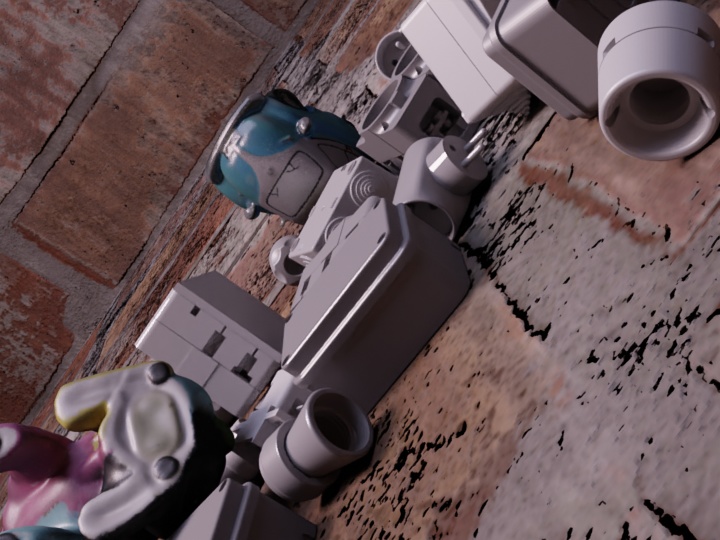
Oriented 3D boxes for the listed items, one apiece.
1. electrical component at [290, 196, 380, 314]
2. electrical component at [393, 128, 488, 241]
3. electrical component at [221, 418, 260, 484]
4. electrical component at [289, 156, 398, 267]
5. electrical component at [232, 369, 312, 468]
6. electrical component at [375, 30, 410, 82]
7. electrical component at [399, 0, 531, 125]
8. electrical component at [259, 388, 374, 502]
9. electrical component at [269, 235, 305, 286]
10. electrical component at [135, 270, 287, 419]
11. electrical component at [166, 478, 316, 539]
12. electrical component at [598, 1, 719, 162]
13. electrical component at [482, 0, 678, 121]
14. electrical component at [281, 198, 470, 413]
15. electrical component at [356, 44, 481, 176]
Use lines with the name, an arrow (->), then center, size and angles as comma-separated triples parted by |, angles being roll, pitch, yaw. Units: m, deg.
electrical component -> 0.000, 0.000, 0.728 | 0.089, 0.050, 0.055 | -46, 17, 34
electrical component -> 0.055, -0.059, 0.691 | 0.079, 0.043, 0.077 | -46, 18, 35
electrical component -> -0.089, 0.135, 0.744 | 0.065, 0.044, 0.044 | -50, 15, 6
electrical component -> -0.010, -0.037, 0.842 | 0.099, 0.048, 0.100 | -62, 13, -10
electrical component -> -0.044, 0.095, 0.681 | 0.081, 0.042, 0.063 | -29, 29, 61
electrical component -> 0.062, -0.177, 0.903 | 0.079, 0.043, 0.077 | -13, -5, 18
electrical component -> 0.085, -0.143, 0.690 | 0.062, 0.096, 0.061 | -29, -10, -45
electrical component -> -0.025, 0.099, 0.603 | 0.055, 0.045, 0.045 | -47, 17, 35
electrical component -> -0.060, -0.010, 0.965 | 0.043, 0.043, 0.062 | -56, 13, 3
electrical component -> -0.102, 0.054, 0.800 | 0.061, 0.089, 0.150 | -55, 0, 4
electrical component -> -0.082, 0.178, 0.592 | 0.113, 0.057, 0.078 | -47, 17, 32
electrical component -> 0.131, -0.081, 0.468 | 0.055, 0.055, 0.047 | -42, 23, 44
electrical component -> 0.124, -0.148, 0.589 | 0.057, 0.078, 0.113 | -29, 31, 56
electrical component -> 0.007, 0.022, 0.644 | 0.113, 0.057, 0.078 | -52, 15, 17
electrical component -> 0.065, -0.148, 0.819 | 0.150, 0.062, 0.089 | -59, 14, -12
